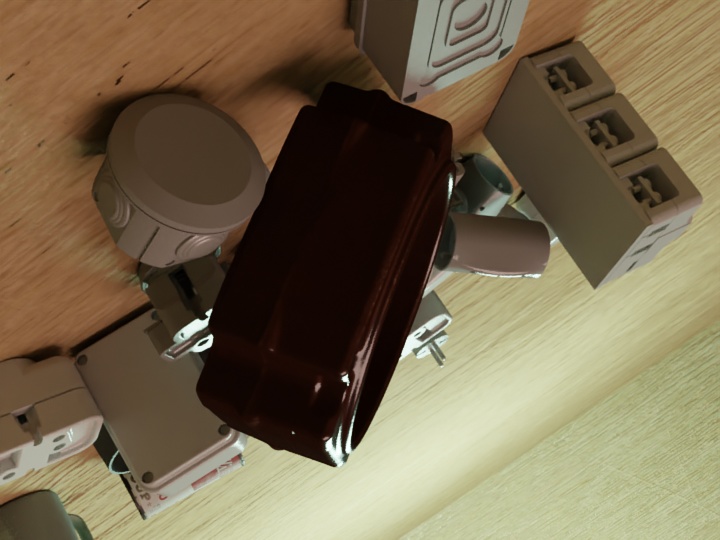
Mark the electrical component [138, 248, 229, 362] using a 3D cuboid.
[{"bbox_3d":[-0.107,0.013,0.692,0.078,0.057,0.058,-34,161,1],"label":"electrical component"}]

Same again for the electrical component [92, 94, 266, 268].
[{"bbox_3d":[-0.093,-0.044,0.543,0.080,0.080,0.051,-18,161,-39],"label":"electrical component"}]

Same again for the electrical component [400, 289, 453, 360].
[{"bbox_3d":[0.028,0.046,0.986,0.095,0.059,0.054,-36,161,8],"label":"electrical component"}]

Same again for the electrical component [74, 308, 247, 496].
[{"bbox_3d":[-0.138,0.091,0.747,0.078,0.113,0.057,-32,164,-7],"label":"electrical component"}]

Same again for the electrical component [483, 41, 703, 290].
[{"bbox_3d":[0.166,-0.077,0.770,0.062,0.150,0.089,-23,158,-24],"label":"electrical component"}]

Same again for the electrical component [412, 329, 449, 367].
[{"bbox_3d":[0.060,0.059,1.045,0.047,0.076,0.065,-29,160,-15],"label":"electrical component"}]

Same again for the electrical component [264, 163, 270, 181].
[{"bbox_3d":[-0.078,-0.047,0.612,0.055,0.045,0.045,-32,161,-2],"label":"electrical component"}]

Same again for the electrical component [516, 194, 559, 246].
[{"bbox_3d":[0.188,-0.065,0.984,0.062,0.061,0.096,-27,169,-21],"label":"electrical component"}]

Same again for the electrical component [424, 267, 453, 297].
[{"bbox_3d":[0.046,-0.002,0.911,0.077,0.043,0.079,-41,166,15],"label":"electrical component"}]

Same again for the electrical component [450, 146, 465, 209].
[{"bbox_3d":[0.039,-0.062,0.771,0.081,0.042,0.063,-20,156,-36],"label":"electrical component"}]

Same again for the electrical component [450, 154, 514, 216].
[{"bbox_3d":[0.071,-0.050,0.845,0.077,0.043,0.079,-44,159,28],"label":"electrical component"}]

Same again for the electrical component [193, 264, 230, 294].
[{"bbox_3d":[-0.080,0.043,0.777,0.044,0.077,0.079,-35,161,3],"label":"electrical component"}]

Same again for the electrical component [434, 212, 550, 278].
[{"bbox_3d":[0.089,-0.020,0.803,0.077,0.043,0.079,5,-177,-21],"label":"electrical component"}]

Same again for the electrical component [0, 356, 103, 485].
[{"bbox_3d":[-0.225,0.097,0.702,0.095,0.059,0.053,-21,157,-34],"label":"electrical component"}]

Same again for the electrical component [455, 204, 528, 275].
[{"bbox_3d":[0.109,-0.023,0.973,0.079,0.044,0.077,-42,159,24],"label":"electrical component"}]

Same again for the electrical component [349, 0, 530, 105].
[{"bbox_3d":[0.041,-0.147,0.543,0.078,0.057,0.113,-28,160,-16],"label":"electrical component"}]
